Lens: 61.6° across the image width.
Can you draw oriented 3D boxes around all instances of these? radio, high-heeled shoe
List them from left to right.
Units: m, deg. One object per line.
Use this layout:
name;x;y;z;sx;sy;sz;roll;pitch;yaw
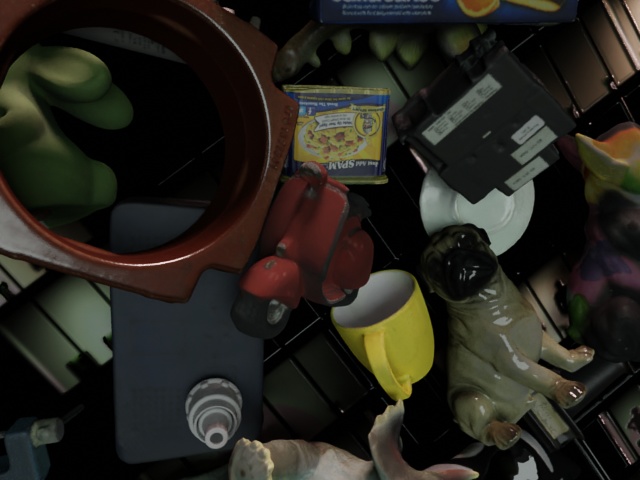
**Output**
radio;-0.118;0.077;0.489;0.131;0.073;0.229;0;100;-13
high-heeled shoe;0.187;0.256;0.541;0.249;0.145;0.086;4;99;-10

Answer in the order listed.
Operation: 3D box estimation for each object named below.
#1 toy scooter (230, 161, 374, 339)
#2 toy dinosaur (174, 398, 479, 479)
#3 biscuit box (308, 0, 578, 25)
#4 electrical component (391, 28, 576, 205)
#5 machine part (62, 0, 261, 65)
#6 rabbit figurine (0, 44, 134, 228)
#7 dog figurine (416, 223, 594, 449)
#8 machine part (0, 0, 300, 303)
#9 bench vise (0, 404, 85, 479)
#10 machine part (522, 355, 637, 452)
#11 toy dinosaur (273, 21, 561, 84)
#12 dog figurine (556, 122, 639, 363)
toy scooter;-0.001;-0.001;0.451;0.075;0.184;0.135;22;108;23
toy dinosaur;-0.047;0.242;0.485;0.192;0.405;0.131;10;60;-46
biscuit box;0.092;-0.196;0.409;0.203;0.059;0.062;-4;112;-7
electrical component;0.149;-0.098;0.476;0.134;0.058;0.115;34;123;-29
machine part;-0.169;-0.196;0.432;0.243;0.079;0.079;12;96;-14
rabbit figurine;-0.235;-0.099;0.417;0.159;0.121;0.170;-16;86;-7
dog figurine;0.149;0.096;0.546;0.190;0.121;0.172;47;113;10
machine part;-0.130;-0.071;0.367;0.201;0.087;0.201;22;80;-30
bench vise;-0.327;0.194;0.439;0.241;0.129;0.223;-9;99;-3
machine part;0.282;0.164;0.595;0.139;0.039;0.084;-40;80;-4
toy dinosaur;0.150;-0.278;0.477;0.471;0.105;0.198;-37;112;6
dog figurine;0.295;-0.008;0.543;0.191;0.108;0.219;-38;92;16
